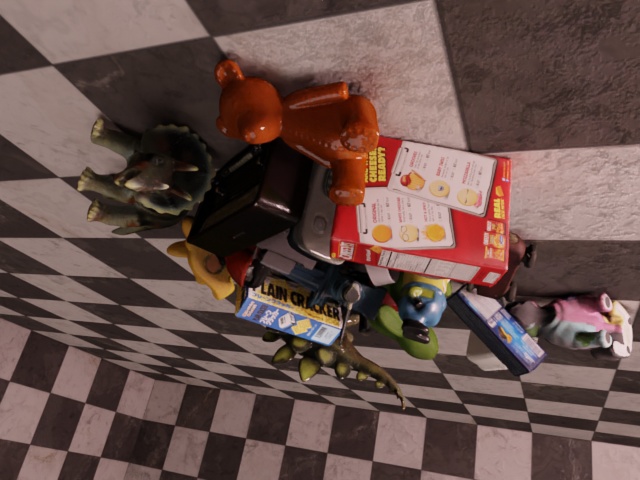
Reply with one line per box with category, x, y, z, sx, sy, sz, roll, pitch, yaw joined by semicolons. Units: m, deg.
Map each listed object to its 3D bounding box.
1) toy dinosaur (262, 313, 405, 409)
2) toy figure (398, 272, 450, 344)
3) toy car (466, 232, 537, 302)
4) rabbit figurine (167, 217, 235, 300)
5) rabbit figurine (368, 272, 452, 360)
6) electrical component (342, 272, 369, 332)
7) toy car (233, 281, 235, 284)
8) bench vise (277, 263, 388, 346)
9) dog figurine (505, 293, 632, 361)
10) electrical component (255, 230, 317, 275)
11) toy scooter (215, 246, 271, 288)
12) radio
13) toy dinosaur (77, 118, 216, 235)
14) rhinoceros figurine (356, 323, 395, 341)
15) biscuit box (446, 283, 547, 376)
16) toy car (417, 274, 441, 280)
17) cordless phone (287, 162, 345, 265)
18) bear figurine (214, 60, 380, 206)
toy dinosaur;0.005;0.225;1.181;0.472;0.198;0.104;18;122;31
toy figure;0.177;0.086;0.928;0.089;0.180;0.082;26;145;0
toy car;0.312;0.049;0.937;0.089;0.053;0.202;11;152;13
rabbit figurine;-0.220;0.034;1.070;0.162;0.122;0.173;27;179;-8
rabbit figurine;0.179;0.142;1.032;0.159;0.170;0.121;3;158;-9
electrical component;0.077;0.135;1.150;0.048;0.119;0.075;11;158;-11
toy car;-0.148;0.083;1.216;0.202;0.056;0.073;16;156;-10
bench vise;-0.003;0.075;1.011;0.241;0.128;0.224;24;-170;-4
dog figurine;0.478;0.171;1.071;0.191;0.108;0.219;28;155;-37
electrical component;-0.045;-0.013;0.873;0.115;0.134;0.058;25;-166;-26
toy scooter;-0.137;-0.009;0.948;0.135;0.075;0.183;27;116;8
radio;-0.105;-0.063;0.791;0.073;0.131;0.230;27;152;-30
toy dinosaur;-0.274;-0.075;0.877;0.192;0.131;0.404;16;161;-8
rhinoceros figurine;0.131;0.187;1.293;0.190;0.073;0.112;14;157;-5
biscuit box;0.343;0.171;1.051;0.203;0.059;0.062;49;156;11
toy car;0.186;0.002;0.784;0.109;0.103;0.161;22;120;-18
cordless phone;0.056;-0.030;0.768;0.184;0.146;0.088;11;162;7
bear figurine;-0.035;-0.131;0.628;0.196;0.132;0.120;9;134;-5
